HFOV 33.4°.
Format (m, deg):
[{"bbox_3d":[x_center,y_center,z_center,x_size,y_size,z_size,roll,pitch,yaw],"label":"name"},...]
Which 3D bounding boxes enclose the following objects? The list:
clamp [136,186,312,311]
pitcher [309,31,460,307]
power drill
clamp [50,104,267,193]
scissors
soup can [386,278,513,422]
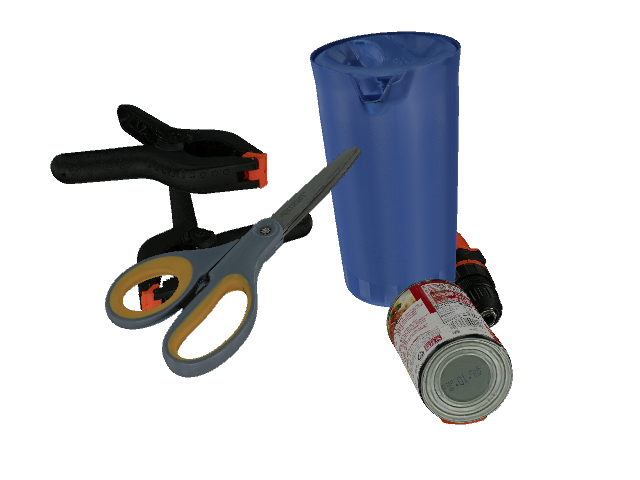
[{"bbox_3d":[-0.127,0.001,1.065,0.165,0.036,0.209,23,40,22],"label":"clamp"},{"bbox_3d":[0.070,-0.070,1.000,0.149,0.243,0.145,-20,29,-28],"label":"pitcher"},{"bbox_3d":[0.152,0.100,1.148,0.057,0.188,0.184,-2,25,-6],"label":"power drill"},{"bbox_3d":[-0.129,-0.066,0.866,0.172,0.039,0.120,14,41,26],"label":"clamp"},{"bbox_3d":[-0.053,-0.001,0.631,0.096,0.016,0.201,12,46,17],"label":"scissors"},{"bbox_3d":[0.091,0.077,0.764,0.068,0.068,0.102,0,20,-9],"label":"soup can"}]
